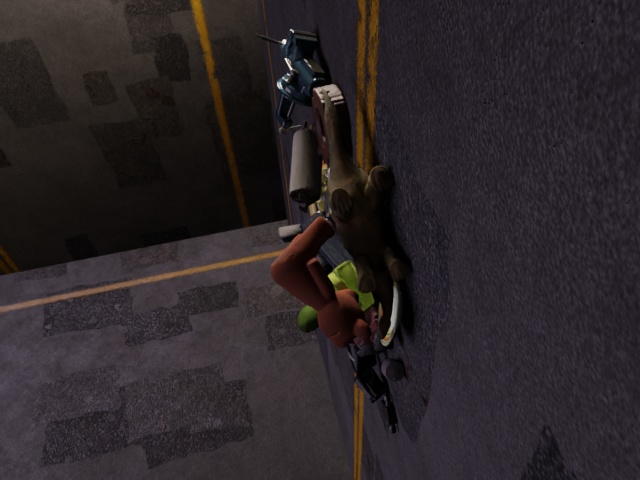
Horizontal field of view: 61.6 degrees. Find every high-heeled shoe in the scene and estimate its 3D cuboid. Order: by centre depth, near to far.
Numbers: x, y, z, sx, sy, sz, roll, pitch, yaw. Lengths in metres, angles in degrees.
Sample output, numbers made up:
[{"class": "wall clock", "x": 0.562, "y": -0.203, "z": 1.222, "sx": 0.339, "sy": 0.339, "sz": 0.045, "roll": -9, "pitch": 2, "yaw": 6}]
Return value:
[{"class": "high-heeled shoe", "x": 0.058, "y": 0.173, "z": 1.192, "sx": 0.086, "sy": 0.145, "sz": 0.248, "roll": -15, "pitch": 68, "yaw": 44}]

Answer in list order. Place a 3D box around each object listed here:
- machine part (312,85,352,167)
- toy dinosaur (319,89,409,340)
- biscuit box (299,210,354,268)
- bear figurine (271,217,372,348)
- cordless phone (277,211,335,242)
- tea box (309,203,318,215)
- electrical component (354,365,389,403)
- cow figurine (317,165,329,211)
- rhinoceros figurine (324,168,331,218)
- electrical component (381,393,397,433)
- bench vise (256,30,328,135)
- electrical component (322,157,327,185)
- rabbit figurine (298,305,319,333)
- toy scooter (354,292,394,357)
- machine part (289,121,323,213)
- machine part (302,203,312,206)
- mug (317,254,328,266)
[{"class": "machine part", "x": 0.023, "y": -0.249, "z": 1.176, "sx": 0.179, "sy": 0.056, "sz": 0.179, "roll": 169, "pitch": 89, "yaw": -82}, {"class": "toy dinosaur", "x": 0.062, "y": -0.060, "z": 0.943, "sx": 0.198, "sy": 0.105, "sz": 0.471, "roll": 144, "pitch": 115, "yaw": -84}, {"class": "biscuit box", "x": 0.038, "y": 0.023, "z": 1.154, "sx": 0.203, "sy": 0.063, "sz": 0.059, "roll": 49, "pitch": 177, "yaw": 33}, {"class": "bear figurine", "x": 0.016, "y": 0.079, "z": 0.912, "sx": 0.196, "sy": 0.132, "sz": 0.120, "roll": 41, "pitch": 147, "yaw": -3}, {"class": "cordless phone", "x": -0.002, "y": -0.003, "z": 1.263, "sx": 0.147, "sy": 0.184, "sz": 0.088, "roll": -107, "pitch": 13, "yaw": -46}, {"class": "tea box", "x": 0.013, "y": -0.074, "z": 1.522, "sx": 0.170, "sy": 0.068, "sz": 0.098, "roll": -121, "pitch": 21, "yaw": -75}, {"class": "electrical component", "x": 0.110, "y": 0.331, "z": 1.299, "sx": 0.119, "sy": 0.048, "sz": 0.074, "roll": 49, "pitch": 164, "yaw": 14}, {"class": "cow figurine", "x": 0.022, "y": -0.123, "z": 1.382, "sx": 0.098, "sy": 0.068, "sz": 0.167, "roll": 69, "pitch": -173, "yaw": -60}, {"class": "rhinoceros figurine", "x": 0.048, "y": -0.106, "z": 1.170, "sx": 0.190, "sy": 0.073, "sz": 0.112, "roll": 114, "pitch": 151, "yaw": -81}, {"class": "electrical component", "x": 0.161, "y": 0.402, "z": 1.265, "sx": 0.063, "sy": 0.021, "sz": 0.094, "roll": -148, "pitch": 47, "yaw": -82}, {"class": "bench vise", "x": -0.066, "y": -0.374, "z": 1.308, "sx": 0.224, "sy": 0.129, "sz": 0.240, "roll": 50, "pitch": 135, "yaw": 28}, {"class": "electrical component", "x": 0.035, "y": -0.156, "z": 1.284, "sx": 0.078, "sy": 0.045, "sz": 0.102, "roll": -109, "pitch": 10, "yaw": -61}, {"class": "rabbit figurine", "x": 0.015, "y": 0.201, "z": 1.534, "sx": 0.121, "sy": 0.170, "sz": 0.159, "roll": 88, "pitch": 168, "yaw": -54}, {"class": "toy scooter", "x": 0.105, "y": 0.165, "z": 1.106, "sx": 0.183, "sy": 0.075, "sz": 0.135, "roll": 108, "pitch": 150, "yaw": -71}, {"class": "machine part", "x": -0.032, "y": -0.178, "z": 1.298, "sx": 0.079, "sy": 0.079, "sz": 0.243, "roll": 94, "pitch": 178, "yaw": -68}, {"class": "machine part", "x": -0.032, "y": -0.127, "z": 1.397, "sx": 0.139, "sy": 0.039, "sz": 0.084, "roll": -64, "pitch": -33, "yaw": -81}, {"class": "mug", "x": -0.005, "y": 0.091, "z": 1.260, "sx": 0.107, "sy": 0.081, "sz": 0.110, "roll": -66, "pitch": 14, "yaw": 9}]
